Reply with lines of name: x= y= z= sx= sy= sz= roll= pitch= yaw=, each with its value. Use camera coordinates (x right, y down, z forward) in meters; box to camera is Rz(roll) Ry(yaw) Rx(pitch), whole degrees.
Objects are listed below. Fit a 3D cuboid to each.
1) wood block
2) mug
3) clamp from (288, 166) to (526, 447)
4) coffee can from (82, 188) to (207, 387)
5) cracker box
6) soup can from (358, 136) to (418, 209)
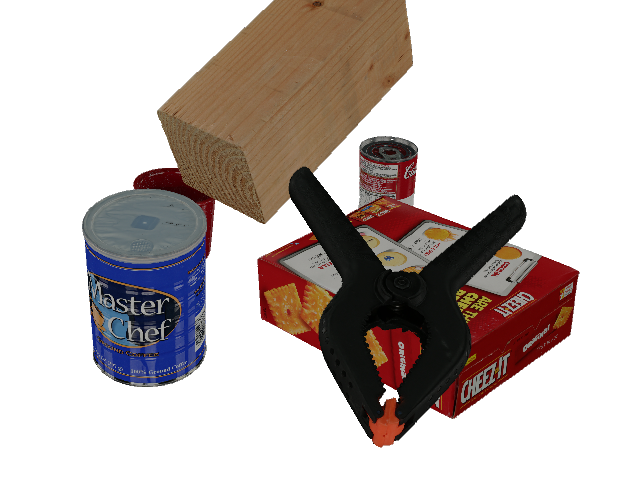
wood block: x=-0.022 y=-0.125 z=0.863 sx=0.091 sy=0.205 sz=0.090 roll=27 pitch=-29 yaw=29
mug: x=-0.161 y=-0.029 z=1.161 sx=0.093 sy=0.081 sz=0.117 roll=-3 pitch=29 yaw=-20
clamp: x=0.040 y=0.032 z=0.686 sx=0.164 sy=0.209 sz=0.036 roll=12 pitch=-40 yaw=7
coffee can: x=-0.150 y=0.041 z=0.924 sx=0.103 sy=0.140 sz=0.103 roll=3 pitch=35 yaw=-2
cracker box: x=0.078 y=0.047 z=0.890 sx=0.214 sy=0.072 sz=0.163 roll=24 pitch=38 yaw=39
soup can: x=0.077 y=-0.062 z=1.254 sx=0.068 sy=0.102 sz=0.068 roll=2 pitch=28 yaw=-1
